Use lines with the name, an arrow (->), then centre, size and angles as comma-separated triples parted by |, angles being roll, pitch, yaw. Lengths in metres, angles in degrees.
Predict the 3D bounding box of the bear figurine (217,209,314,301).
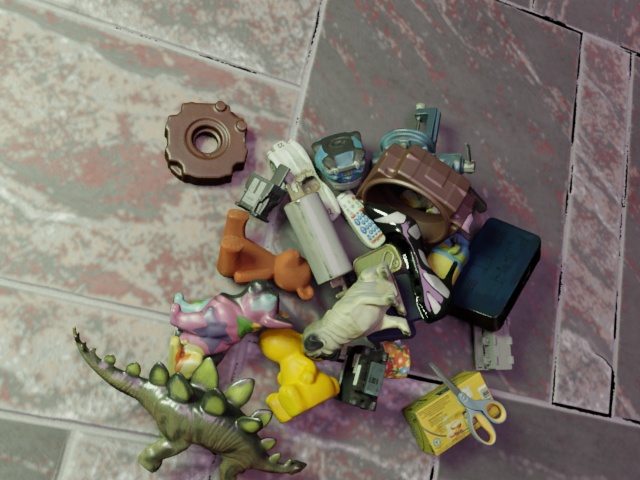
bear figurine -> -0.096, 0.036, 1.032 | 0.196, 0.131, 0.120 | 12, 41, -6

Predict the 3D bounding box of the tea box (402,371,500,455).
tea box -> 0.268, 0.350, 1.097 | 0.170, 0.068, 0.098 | -23, 86, -18

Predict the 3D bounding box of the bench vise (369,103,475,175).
bench vise -> 0.225, -0.204, 1.152 | 0.128, 0.224, 0.240 | 52, 44, -46

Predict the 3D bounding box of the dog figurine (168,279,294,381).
dog figurine -> -0.160, 0.164, 0.972 | 0.219, 0.108, 0.191 | 3, 93, -7

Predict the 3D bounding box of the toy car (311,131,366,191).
toy car -> 0.049, -0.156, 1.118 | 0.109, 0.162, 0.102 | -17, 124, -2

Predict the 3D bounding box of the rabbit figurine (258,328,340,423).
rabbit figurine -> -0.043, 0.233, 1.014 | 0.162, 0.121, 0.173 | -27, 71, -22

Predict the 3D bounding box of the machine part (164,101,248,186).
machine part -> -0.228, -0.195, 1.080 | 0.179, 0.056, 0.179 | 3, 79, -14

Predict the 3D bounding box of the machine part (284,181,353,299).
machine part -> -0.002, -0.003, 1.043 | 0.079, 0.079, 0.243 | -24, 86, -19

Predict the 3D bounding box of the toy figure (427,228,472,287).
toy figure -> 0.256, 0.056, 1.114 | 0.180, 0.089, 0.082 | -48, 128, -16

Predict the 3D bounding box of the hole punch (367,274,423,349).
hole punch -> 0.139, 0.136, 1.075 | 0.116, 0.092, 0.142 | -5, 54, -18

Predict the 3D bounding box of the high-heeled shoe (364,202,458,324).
high-heeled shoe -> 0.158, 0.044, 1.033 | 0.249, 0.086, 0.145 | 35, 68, 3

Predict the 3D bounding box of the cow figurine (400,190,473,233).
cow figurine -> 0.261, -0.080, 1.185 | 0.167, 0.068, 0.098 | 32, 69, -9

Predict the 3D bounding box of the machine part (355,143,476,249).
machine part -> 0.183, -0.080, 1.064 | 0.201, 0.201, 0.087 | 34, 65, -3

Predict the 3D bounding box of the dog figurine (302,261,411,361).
dog figurine -> 0.055, 0.128, 0.996 | 0.191, 0.172, 0.121 | -20, 110, 12

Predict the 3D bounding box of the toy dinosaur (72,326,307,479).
toy dinosaur -> -0.216, 0.295, 0.908 | 0.471, 0.105, 0.198 | 28, 108, -16

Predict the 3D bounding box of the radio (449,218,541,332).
radio -> 0.370, 0.072, 1.148 | 0.131, 0.073, 0.229 | 24, 69, 33

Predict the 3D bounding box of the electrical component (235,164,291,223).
electrical component -> -0.106, -0.100, 1.060 | 0.075, 0.047, 0.119 | 35, 93, 36

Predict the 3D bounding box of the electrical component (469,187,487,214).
electrical component -> 0.351, -0.088, 1.208 | 0.021, 0.094, 0.063 | -42, 92, 22

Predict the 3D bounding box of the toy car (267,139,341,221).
toy car -> -0.034, -0.119, 1.117 | 0.073, 0.056, 0.201 | -33, 89, -19

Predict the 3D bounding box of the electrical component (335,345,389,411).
electrical component -> 0.082, 0.263, 1.030 | 0.058, 0.134, 0.115 | 17, 77, -11
